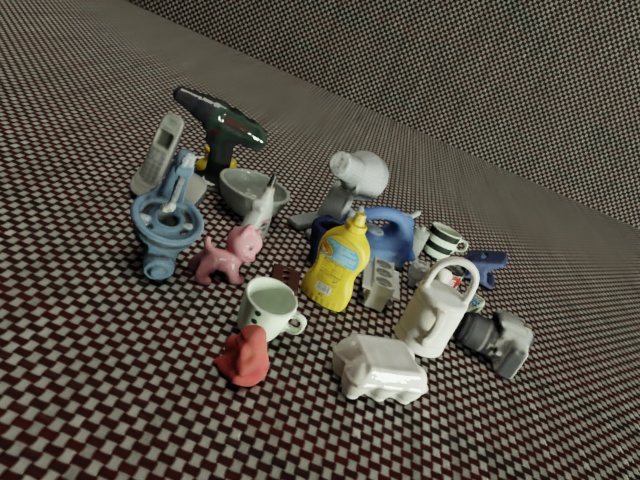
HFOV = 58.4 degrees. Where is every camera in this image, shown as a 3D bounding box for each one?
[{"bbox_3d":[0.349,0.184,1.152,0.136,0.101,0.143,26,24,4],"label":"camera"}]

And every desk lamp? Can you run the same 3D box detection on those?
[{"bbox_3d":[0.053,-0.112,1.353,0.117,0.213,0.204,35,26,24],"label":"desk lamp"}]

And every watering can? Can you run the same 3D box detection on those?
[{"bbox_3d":[0.222,0.111,1.071,0.101,0.194,0.172,15,25,-19],"label":"watering can"}]

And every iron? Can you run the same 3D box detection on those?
[{"bbox_3d":[0.116,-0.021,1.312,0.259,0.141,0.118,7,29,-34],"label":"iron"}]

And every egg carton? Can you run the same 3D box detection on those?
[{"bbox_3d":[0.094,0.205,0.910,0.151,0.069,0.107,12,26,-26],"label":"egg carton"}]

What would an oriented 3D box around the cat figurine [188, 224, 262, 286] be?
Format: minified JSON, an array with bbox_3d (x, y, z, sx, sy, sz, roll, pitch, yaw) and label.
[{"bbox_3d":[-0.156,0.016,1.010,0.128,0.118,0.067,1,32,-41],"label":"cat figurine"}]

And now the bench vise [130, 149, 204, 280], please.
[{"bbox_3d":[-0.264,-0.071,0.964,0.122,0.219,0.206,3,31,-40],"label":"bench vise"}]

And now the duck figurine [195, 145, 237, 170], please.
[{"bbox_3d":[-0.249,-0.206,1.423,0.105,0.086,0.077,4,31,-39],"label":"duck figurine"}]

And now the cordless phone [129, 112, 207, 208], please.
[{"bbox_3d":[-0.288,-0.148,1.144,0.147,0.185,0.094,29,24,10],"label":"cordless phone"}]

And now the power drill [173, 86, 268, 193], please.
[{"bbox_3d":[-0.245,-0.221,1.306,0.230,0.208,0.075,13,26,-23],"label":"power drill"}]

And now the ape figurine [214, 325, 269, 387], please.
[{"bbox_3d":[-0.102,0.156,0.800,0.076,0.092,0.078,20,24,-8],"label":"ape figurine"}]

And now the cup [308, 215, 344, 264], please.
[{"bbox_3d":[0.011,0.004,1.219,0.092,0.095,0.117,16,25,-18],"label":"cup"}]

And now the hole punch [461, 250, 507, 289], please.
[{"bbox_3d":[0.426,0.061,1.493,0.101,0.091,0.109,27,24,7],"label":"hole punch"}]

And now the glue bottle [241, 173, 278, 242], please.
[{"bbox_3d":[-0.117,-0.054,1.122,0.037,0.173,0.078,30,24,13],"label":"glue bottle"}]

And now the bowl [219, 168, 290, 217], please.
[{"bbox_3d":[-0.156,-0.094,1.293,0.167,0.075,0.167,20,24,-9],"label":"bowl"}]
